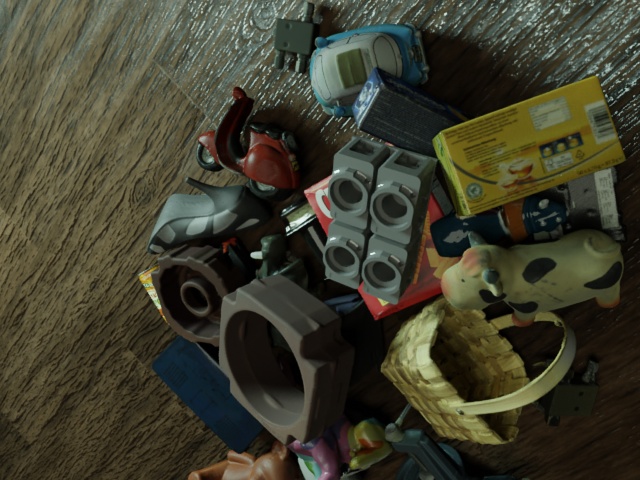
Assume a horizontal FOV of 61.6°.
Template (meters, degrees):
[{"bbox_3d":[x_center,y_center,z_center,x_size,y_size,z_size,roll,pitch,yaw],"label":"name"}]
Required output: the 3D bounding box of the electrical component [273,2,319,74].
[{"bbox_3d":[-0.035,-0.281,0.744,0.063,0.021,0.093,18,114,18],"label":"electrical component"}]

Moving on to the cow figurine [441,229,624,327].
[{"bbox_3d":[0.234,0.037,0.599,0.195,0.085,0.127,-13,140,8],"label":"cow figurine"}]

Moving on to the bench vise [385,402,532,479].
[{"bbox_3d":[0.187,0.350,0.794,0.224,0.129,0.240,-15,121,47],"label":"bench vise"}]

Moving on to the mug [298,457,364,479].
[{"bbox_3d":[0.009,0.406,0.934,0.107,0.081,0.109,52,135,12],"label":"mug"}]

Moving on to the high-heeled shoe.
[{"bbox_3d":[-0.190,-0.020,0.893,0.145,0.086,0.248,27,140,-20],"label":"high-heeled shoe"}]

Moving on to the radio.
[{"bbox_3d":[-0.179,0.257,0.965,0.229,0.073,0.131,43,118,4],"label":"radio"}]

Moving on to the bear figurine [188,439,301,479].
[{"bbox_3d":[-0.126,0.437,0.960,0.196,0.132,0.120,-31,77,44],"label":"bear figurine"}]

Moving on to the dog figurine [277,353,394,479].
[{"bbox_3d":[-0.004,0.283,0.878,0.219,0.191,0.108,61,161,22],"label":"dog figurine"}]

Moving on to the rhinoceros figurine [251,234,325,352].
[{"bbox_3d":[-0.055,0.083,0.854,0.112,0.073,0.190,7,113,34],"label":"rhinoceros figurine"}]

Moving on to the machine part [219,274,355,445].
[{"bbox_3d":[-0.051,0.165,0.762,0.202,0.087,0.200,29,125,35],"label":"machine part"}]

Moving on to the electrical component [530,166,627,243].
[{"bbox_3d":[0.294,-0.047,0.658,0.134,0.058,0.114,-7,102,26],"label":"electrical component"}]

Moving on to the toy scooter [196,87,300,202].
[{"bbox_3d":[-0.100,-0.145,0.792,0.184,0.075,0.135,26,114,19],"label":"toy scooter"}]

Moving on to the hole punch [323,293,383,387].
[{"bbox_3d":[0.033,0.145,0.808,0.092,0.116,0.142,-2,103,39],"label":"hole punch"}]

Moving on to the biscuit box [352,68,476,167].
[{"bbox_3d":[0.140,-0.132,0.645,0.202,0.059,0.062,21,120,-17],"label":"biscuit box"}]

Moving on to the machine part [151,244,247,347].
[{"bbox_3d":[-0.190,0.089,0.870,0.180,0.056,0.179,15,122,25],"label":"machine part"}]

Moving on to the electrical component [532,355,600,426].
[{"bbox_3d":[0.332,0.204,0.736,0.078,0.045,0.102,-4,111,-4],"label":"electrical component"}]

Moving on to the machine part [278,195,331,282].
[{"bbox_3d":[-0.002,-0.002,0.817,0.084,0.039,0.139,-35,89,21],"label":"machine part"}]

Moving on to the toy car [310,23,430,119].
[{"bbox_3d":[0.051,-0.214,0.684,0.162,0.103,0.109,-7,105,28],"label":"toy car"}]

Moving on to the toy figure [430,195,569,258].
[{"bbox_3d":[0.210,-0.021,0.638,0.155,0.064,0.058,-16,65,20],"label":"toy figure"}]

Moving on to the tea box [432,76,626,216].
[{"bbox_3d":[0.219,-0.096,0.579,0.170,0.068,0.098,-18,91,6],"label":"tea box"}]
